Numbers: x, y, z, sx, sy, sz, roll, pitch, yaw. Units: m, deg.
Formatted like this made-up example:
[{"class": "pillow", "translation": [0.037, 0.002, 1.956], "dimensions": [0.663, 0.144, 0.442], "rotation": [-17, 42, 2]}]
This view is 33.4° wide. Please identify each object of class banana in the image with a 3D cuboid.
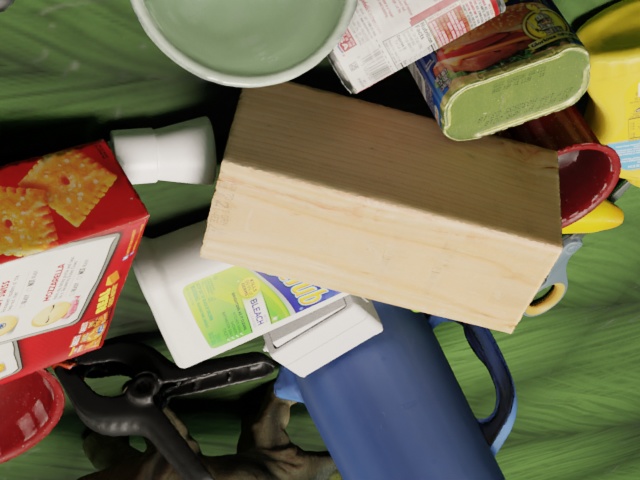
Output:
[{"class": "banana", "translation": [0.155, -0.006, 0.873], "dimensions": [0.197, 0.037, 0.069], "rotation": [-22, 139, -3]}]

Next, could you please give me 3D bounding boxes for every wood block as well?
[{"class": "wood block", "translation": [0.038, -0.023, 0.676], "dimensions": [0.206, 0.090, 0.090], "rotation": [14, 136, -5]}]

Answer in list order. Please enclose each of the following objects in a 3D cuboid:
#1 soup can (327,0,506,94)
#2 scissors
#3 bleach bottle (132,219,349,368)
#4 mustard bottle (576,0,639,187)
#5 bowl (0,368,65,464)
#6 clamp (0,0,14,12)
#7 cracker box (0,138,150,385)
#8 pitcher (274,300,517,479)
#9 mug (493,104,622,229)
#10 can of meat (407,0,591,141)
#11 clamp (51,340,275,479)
[{"class": "soup can", "translation": [0.047, -0.138, 0.620], "dimensions": [0.102, 0.068, 0.068], "rotation": [-28, 144, 9]}, {"class": "scissors", "translation": [0.227, 0.012, 0.957], "dimensions": [0.202, 0.016, 0.096], "rotation": [-41, 142, 24]}, {"class": "bleach bottle", "translation": [-0.005, 0.001, 0.776], "dimensions": [0.250, 0.068, 0.102], "rotation": [-23, 129, -7]}, {"class": "mustard bottle", "translation": [0.242, -0.096, 0.787], "dimensions": [0.096, 0.058, 0.191], "rotation": [-20, 145, 5]}, {"class": "bowl", "translation": [-0.272, 0.111, 0.780], "dimensions": [0.162, 0.055, 0.162], "rotation": [-15, 144, -11]}, {"class": "clamp", "translation": [-0.262, -0.063, 0.577], "dimensions": [0.209, 0.036, 0.165], "rotation": [-13, 143, -19]}, {"class": "cracker box", "translation": [-0.224, 0.035, 0.638], "dimensions": [0.213, 0.072, 0.164], "rotation": [-19, 156, -33]}, {"class": "pitcher", "translation": [0.078, 0.156, 0.867], "dimensions": [0.144, 0.243, 0.149], "rotation": [9, 127, -34]}, {"class": "mug", "translation": [0.146, -0.066, 0.754], "dimensions": [0.117, 0.081, 0.093], "rotation": [21, 126, -44]}, {"class": "can of meat", "translation": [0.107, -0.116, 0.667], "dimensions": [0.102, 0.084, 0.057], "rotation": [-20, 144, -3]}, {"class": "clamp", "translation": [-0.122, 0.114, 0.825], "dimensions": [0.120, 0.172, 0.039], "rotation": [-53, 156, -35]}]
